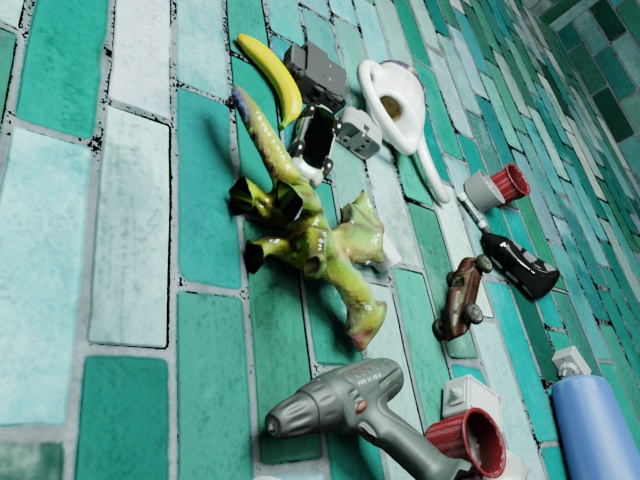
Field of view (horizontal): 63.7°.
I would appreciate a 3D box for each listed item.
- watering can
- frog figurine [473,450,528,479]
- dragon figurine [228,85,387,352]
[{"bbox_3d":[0.186,-0.251,1.110,0.343,0.103,0.230,49,36,-25],"label":"watering can"},{"bbox_3d":[0.266,0.380,0.748,0.137,0.121,0.162,5,24,-33],"label":"frog figurine"},{"bbox_3d":[0.002,-0.039,0.770,0.242,0.121,0.416,7,63,-48],"label":"dragon figurine"}]
